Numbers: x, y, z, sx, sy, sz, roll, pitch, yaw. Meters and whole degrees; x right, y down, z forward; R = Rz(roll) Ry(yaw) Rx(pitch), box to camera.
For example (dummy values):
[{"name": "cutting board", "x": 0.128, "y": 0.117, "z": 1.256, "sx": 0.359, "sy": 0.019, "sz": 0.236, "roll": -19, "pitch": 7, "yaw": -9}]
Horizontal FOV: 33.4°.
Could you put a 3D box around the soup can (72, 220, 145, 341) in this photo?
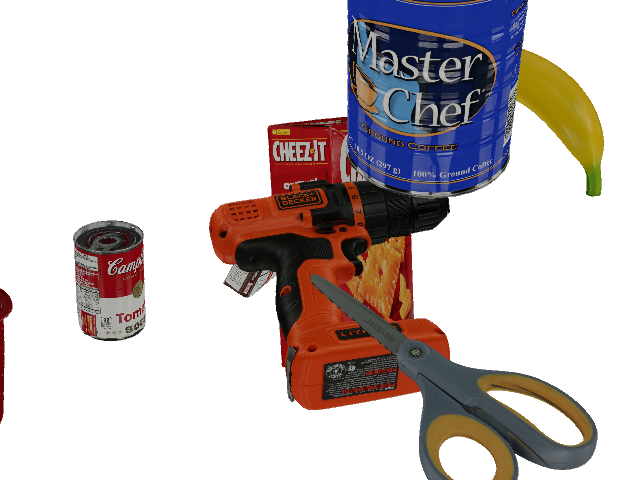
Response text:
[{"name": "soup can", "x": -0.209, "y": 0.040, "z": 1.061, "sx": 0.068, "sy": 0.102, "sz": 0.068, "roll": 2, "pitch": 26, "yaw": -1}]

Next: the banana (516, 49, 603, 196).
[{"name": "banana", "x": 0.151, "y": -0.112, "z": 0.821, "sx": 0.037, "sy": 0.070, "sz": 0.198, "roll": 2, "pitch": 32, "yaw": -43}]

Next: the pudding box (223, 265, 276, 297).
[{"name": "pudding box", "x": -0.062, "y": 0.010, "z": 1.306, "sx": 0.039, "sy": 0.090, "sz": 0.113, "roll": 34, "pitch": 31, "yaw": 9}]

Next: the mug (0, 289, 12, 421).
[{"name": "mug", "x": -0.241, "y": 0.078, "z": 0.634, "sx": 0.093, "sy": 0.081, "sz": 0.117, "roll": 20, "pitch": 24, "yaw": 36}]

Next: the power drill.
[{"name": "power drill", "x": 0.026, "y": 0.027, "z": 0.751, "sx": 0.184, "sy": 0.057, "sz": 0.188, "roll": -10, "pitch": 40, "yaw": -10}]

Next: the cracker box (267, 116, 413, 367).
[{"name": "cracker box", "x": 0.026, "y": -0.004, "z": 0.974, "sx": 0.072, "sy": 0.214, "sz": 0.163, "roll": 3, "pitch": 10, "yaw": 28}]

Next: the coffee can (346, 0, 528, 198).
[{"name": "coffee can", "x": 0.066, "y": -0.110, "z": 0.618, "sx": 0.103, "sy": 0.140, "sz": 0.103, "roll": -1, "pitch": 41, "yaw": 1}]

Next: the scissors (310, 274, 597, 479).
[{"name": "scissors", "x": 0.046, "y": 0.077, "z": 0.567, "sx": 0.202, "sy": 0.016, "sz": 0.096, "roll": 22, "pitch": 45, "yaw": 32}]
